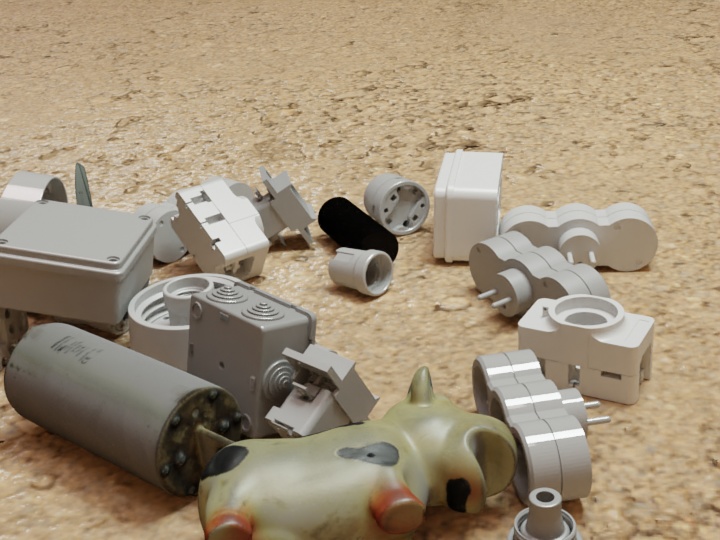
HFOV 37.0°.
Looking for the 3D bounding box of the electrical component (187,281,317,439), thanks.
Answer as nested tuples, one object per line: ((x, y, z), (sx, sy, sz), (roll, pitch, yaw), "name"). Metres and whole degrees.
((-0.080, 0.064, 0.765), (0.048, 0.099, 0.100), (-10, 23, -43), "electrical component")

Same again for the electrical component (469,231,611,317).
((0.132, 0.015, 0.885), (0.074, 0.052, 0.138), (-19, 29, -26), "electrical component")

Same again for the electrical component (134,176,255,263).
((-0.154, -0.048, 1.065), (0.074, 0.052, 0.138), (17, 33, 38), "electrical component")

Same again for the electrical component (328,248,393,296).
((0.000, 0.000, 0.955), (0.046, 0.040, 0.040), (12, 29, 42), "electrical component")

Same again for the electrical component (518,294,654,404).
((0.166, 0.055, 0.792), (0.089, 0.055, 0.050), (10, 29, 28), "electrical component")

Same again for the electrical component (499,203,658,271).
((0.194, -0.022, 0.953), (0.138, 0.052, 0.073), (-1, 26, 6), "electrical component")

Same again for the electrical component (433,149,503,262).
((0.104, -0.062, 1.024), (0.057, 0.078, 0.113), (3, 26, 9), "electrical component")

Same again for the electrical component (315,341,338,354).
((-0.052, 0.068, 0.812), (0.081, 0.043, 0.043), (17, 33, 38), "electrical component")

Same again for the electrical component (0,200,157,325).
((-0.234, -0.008, 0.886), (0.109, 0.056, 0.108), (9, 24, 2), "electrical component")

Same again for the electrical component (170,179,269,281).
((-0.127, -0.035, 0.996), (0.056, 0.050, 0.089), (-22, 61, -32), "electrical component")

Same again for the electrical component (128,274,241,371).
((-0.135, 0.040, 0.866), (0.108, 0.060, 0.108), (-4, 25, 2), "electrical component")

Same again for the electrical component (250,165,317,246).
((-0.083, -0.056, 1.049), (0.064, 0.081, 0.042), (-33, 26, 4), "electrical component")

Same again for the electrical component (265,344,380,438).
((-0.027, 0.092, 0.724), (0.042, 0.081, 0.063), (17, 61, 39), "electrical component")

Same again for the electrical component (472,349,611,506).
((0.127, 0.098, 0.710), (0.074, 0.052, 0.138), (-7, 25, -7), "electrical component")

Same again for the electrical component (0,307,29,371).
((-0.317, 0.052, 0.873), (0.057, 0.058, 0.078), (7, 27, 16), "electrical component")

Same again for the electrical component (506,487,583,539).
((0.102, 0.150, 0.592), (0.048, 0.062, 0.048), (-3, 25, 2), "electrical component")

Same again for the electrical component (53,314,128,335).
((-0.226, 0.032, 0.922), (0.065, 0.044, 0.044), (15, 31, 25), "electrical component")

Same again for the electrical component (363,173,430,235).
((0.035, -0.068, 1.076), (0.055, 0.055, 0.047), (-14, 23, -20), "electrical component")

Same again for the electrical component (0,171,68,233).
((-0.322, -0.046, 1.041), (0.064, 0.099, 0.099), (4, 26, 3), "electrical component")
